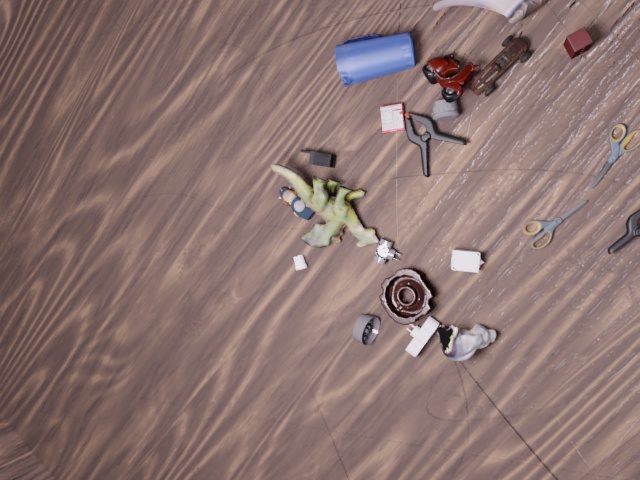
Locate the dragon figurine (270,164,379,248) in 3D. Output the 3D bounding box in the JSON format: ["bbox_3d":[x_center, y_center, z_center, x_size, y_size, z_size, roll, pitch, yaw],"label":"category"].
[{"bbox_3d":[0.005,-0.085,1.688,0.410,0.123,0.240,18,104,3],"label":"dragon figurine"}]

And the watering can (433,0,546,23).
[{"bbox_3d":[0.527,-0.730,1.508,0.345,0.104,0.225,-37,82,15],"label":"watering can"}]

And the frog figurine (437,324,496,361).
[{"bbox_3d":[0.455,0.315,1.576,0.159,0.134,0.125,12,59,-13],"label":"frog figurine"}]
